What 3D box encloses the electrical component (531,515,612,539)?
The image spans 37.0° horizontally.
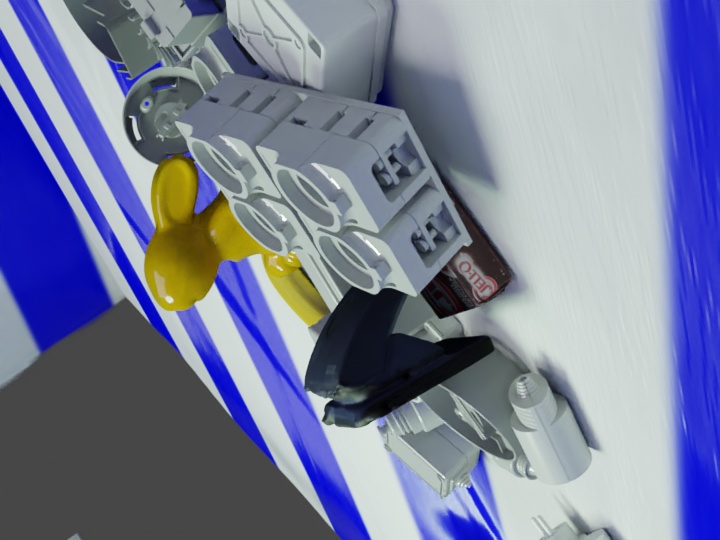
[{"bbox_3d":[0.169,0.236,0.899,0.073,0.052,0.138,52,164,9],"label":"electrical component"}]

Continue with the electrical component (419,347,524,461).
[{"bbox_3d":[0.093,0.103,0.828,0.099,0.064,0.099,49,163,20],"label":"electrical component"}]

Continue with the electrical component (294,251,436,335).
[{"bbox_3d":[0.007,0.002,0.850,0.113,0.078,0.057,59,167,-13],"label":"electrical component"}]

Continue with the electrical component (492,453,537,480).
[{"bbox_3d":[0.134,0.152,0.863,0.061,0.035,0.035,29,150,52],"label":"electrical component"}]

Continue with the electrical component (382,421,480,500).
[{"bbox_3d":[0.076,0.169,1.031,0.096,0.061,0.061,40,159,22],"label":"electrical component"}]

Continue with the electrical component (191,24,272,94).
[{"bbox_3d":[-0.063,-0.117,0.839,0.150,0.062,0.089,55,164,1],"label":"electrical component"}]

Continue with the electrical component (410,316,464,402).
[{"bbox_3d":[0.055,0.072,0.890,0.058,0.057,0.078,47,162,28],"label":"electrical component"}]

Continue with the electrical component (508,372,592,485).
[{"bbox_3d":[0.131,0.109,0.768,0.043,0.043,0.081,23,145,62],"label":"electrical component"}]

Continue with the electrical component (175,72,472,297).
[{"bbox_3d":[-0.031,-0.056,0.688,0.186,0.060,0.105,22,152,48],"label":"electrical component"}]

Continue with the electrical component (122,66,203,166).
[{"bbox_3d":[-0.189,-0.151,1.084,0.099,0.099,0.064,57,170,-6],"label":"electrical component"}]

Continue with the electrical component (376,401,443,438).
[{"bbox_3d":[0.052,0.131,0.992,0.040,0.078,0.040,62,176,8],"label":"electrical component"}]

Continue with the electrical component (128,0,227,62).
[{"bbox_3d":[-0.161,-0.238,0.858,0.079,0.063,0.121,-40,84,33],"label":"electrical component"}]

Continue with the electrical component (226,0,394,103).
[{"bbox_3d":[-0.035,-0.160,0.683,0.108,0.056,0.108,51,164,15],"label":"electrical component"}]

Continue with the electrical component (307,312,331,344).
[{"bbox_3d":[0.003,0.085,1.060,0.061,0.062,0.096,33,153,54],"label":"electrical component"}]
